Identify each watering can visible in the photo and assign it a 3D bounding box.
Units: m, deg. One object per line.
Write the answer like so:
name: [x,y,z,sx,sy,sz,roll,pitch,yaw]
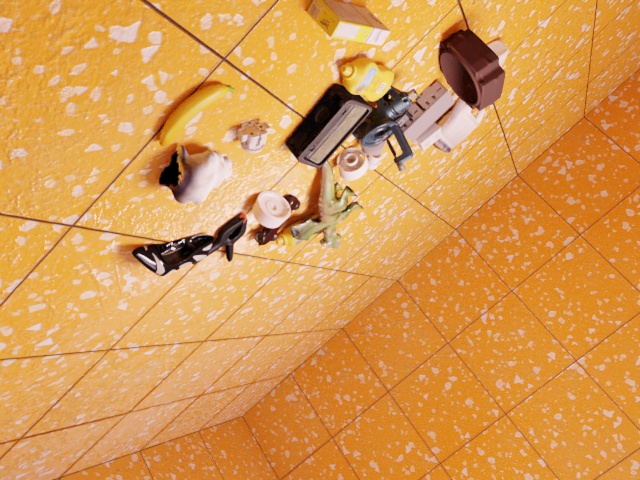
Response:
watering can: [0.478,-0.419,1.821,0.222,0.105,0.347,-44,159,17]

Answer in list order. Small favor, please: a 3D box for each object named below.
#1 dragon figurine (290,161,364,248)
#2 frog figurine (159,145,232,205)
dragon figurine: [0.005,-0.086,1.702,0.243,0.124,0.403,-45,145,-3]
frog figurine: [-0.268,-0.145,1.190,0.159,0.124,0.135,5,114,-43]
